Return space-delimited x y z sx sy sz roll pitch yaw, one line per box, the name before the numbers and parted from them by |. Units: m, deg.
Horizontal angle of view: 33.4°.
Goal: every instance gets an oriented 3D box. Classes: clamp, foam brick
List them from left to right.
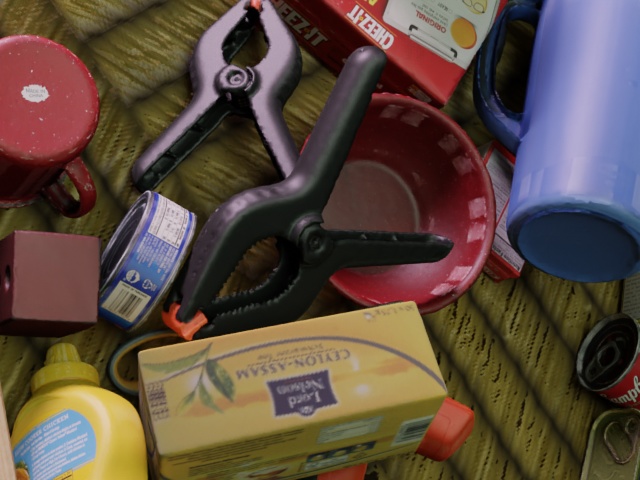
foam brick | -0.167 0.029 0.636 0.051 0.078 0.053 7 75 -29
clamp | -0.047 -0.095 0.733 0.120 0.039 0.171 16 68 6
clamp | -0.004 0.001 0.679 0.209 0.036 0.164 -42 124 -16

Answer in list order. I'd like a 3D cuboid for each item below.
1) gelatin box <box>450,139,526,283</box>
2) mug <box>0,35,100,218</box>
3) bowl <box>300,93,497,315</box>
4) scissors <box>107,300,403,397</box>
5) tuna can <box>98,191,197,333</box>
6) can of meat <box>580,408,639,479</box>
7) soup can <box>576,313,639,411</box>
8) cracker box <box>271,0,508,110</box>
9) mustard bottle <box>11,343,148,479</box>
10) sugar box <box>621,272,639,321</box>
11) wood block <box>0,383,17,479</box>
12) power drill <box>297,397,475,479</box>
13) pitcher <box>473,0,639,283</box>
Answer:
gelatin box | 0.139 -0.022 0.846 0.073 0.030 0.089 39 62 -17
mug | -0.177 -0.064 0.651 0.093 0.082 0.117 -37 97 -30
bowl | 0.046 -0.021 0.774 0.161 0.055 0.162 5 78 -23
scissors | -0.037 0.093 0.702 0.201 0.016 0.096 -2 88 -14
tuna can | -0.113 0.013 0.666 0.033 0.086 0.086 30 65 -18
can of meat | 0.256 0.195 0.842 0.083 0.058 0.102 27 67 -23
soup can | 0.268 0.111 0.862 0.102 0.069 0.068 29 66 -20
cracker box | 0.066 -0.220 0.829 0.164 0.072 0.213 38 64 -13
mustard bottle | -0.138 0.143 0.607 0.058 0.096 0.192 25 38 -44
sugar box | 0.315 0.007 0.926 0.093 0.048 0.176 21 70 -23
wood block | -0.232 0.070 0.584 0.090 0.090 0.206 -8 82 -30
power drill | 0.034 0.180 0.686 0.184 0.057 0.187 26 55 4
pitcher | 0.206 -0.095 0.827 0.145 0.149 0.242 43 51 -34
